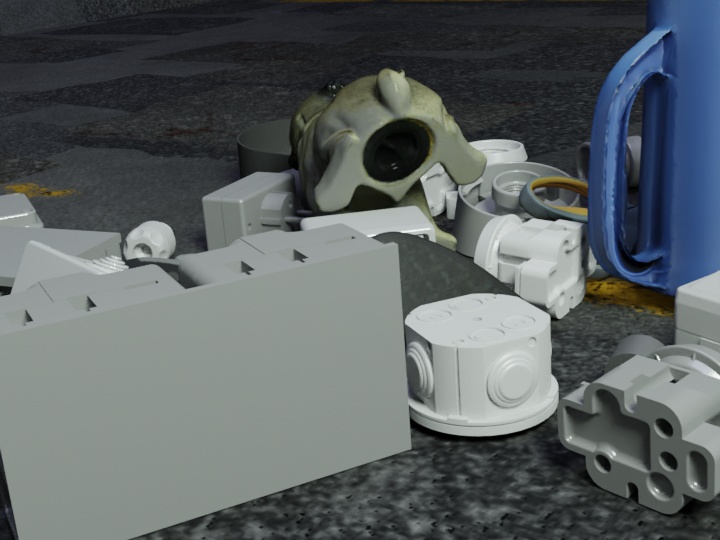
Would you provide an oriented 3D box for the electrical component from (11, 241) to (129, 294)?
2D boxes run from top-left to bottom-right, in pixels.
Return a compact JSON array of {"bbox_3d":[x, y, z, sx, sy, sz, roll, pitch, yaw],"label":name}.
[{"bbox_3d":[-0.146,0.039,0.557,0.048,0.099,0.100,17,1,-42],"label":"electrical component"}]

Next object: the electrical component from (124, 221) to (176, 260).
[{"bbox_3d":[-0.159,-0.022,0.831,0.035,0.035,0.061,-2,17,7],"label":"electrical component"}]

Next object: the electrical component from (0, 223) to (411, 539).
[{"bbox_3d":[-0.075,0.050,0.496,0.186,0.105,0.060,-13,21,-24],"label":"electrical component"}]

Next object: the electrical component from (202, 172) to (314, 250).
[{"bbox_3d":[-0.070,-0.044,0.856,0.076,0.047,0.083,5,21,26],"label":"electrical component"}]

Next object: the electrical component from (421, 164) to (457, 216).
[{"bbox_3d":[0.037,-0.074,0.905,0.057,0.058,0.078,13,26,35],"label":"electrical component"}]

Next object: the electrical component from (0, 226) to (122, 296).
[{"bbox_3d":[-0.239,0.015,0.701,0.150,0.061,0.089,4,21,24],"label":"electrical component"}]

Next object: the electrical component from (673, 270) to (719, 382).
[{"bbox_3d":[0.219,0.026,0.567,0.096,0.061,0.062,-17,23,-32],"label":"electrical component"}]

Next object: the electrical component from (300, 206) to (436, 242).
[{"bbox_3d":[0.000,0.000,0.689,0.096,0.061,0.061,-7,19,-7],"label":"electrical component"}]

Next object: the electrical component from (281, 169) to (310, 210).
[{"bbox_3d":[-0.045,-0.067,0.923,0.043,0.043,0.081,-20,24,-37],"label":"electrical component"}]

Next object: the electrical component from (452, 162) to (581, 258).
[{"bbox_3d":[0.118,-0.039,0.811,0.099,0.064,0.099,-2,33,1],"label":"electrical component"}]

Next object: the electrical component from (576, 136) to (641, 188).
[{"bbox_3d":[0.222,-0.092,0.933,0.055,0.045,0.045,-9,19,-13],"label":"electrical component"}]

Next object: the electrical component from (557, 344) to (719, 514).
[{"bbox_3d":[0.136,0.067,0.475,0.057,0.058,0.078,-24,27,-37],"label":"electrical component"}]

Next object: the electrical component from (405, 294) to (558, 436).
[{"bbox_3d":[0.061,0.048,0.553,0.080,0.051,0.080,-4,19,1],"label":"electrical component"}]

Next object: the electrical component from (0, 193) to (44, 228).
[{"bbox_3d":[-0.297,-0.015,0.808,0.113,0.057,0.078,-12,20,-21],"label":"electrical component"}]

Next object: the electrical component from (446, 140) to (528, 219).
[{"bbox_3d":[0.110,-0.074,0.889,0.078,0.057,0.058,-3,19,5],"label":"electrical component"}]

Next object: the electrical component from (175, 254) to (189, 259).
[{"bbox_3d":[-0.099,0.009,0.729,0.061,0.035,0.035,9,23,28],"label":"electrical component"}]

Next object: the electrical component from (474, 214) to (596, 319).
[{"bbox_3d":[0.109,-0.004,0.686,0.057,0.058,0.078,12,25,32],"label":"electrical component"}]
